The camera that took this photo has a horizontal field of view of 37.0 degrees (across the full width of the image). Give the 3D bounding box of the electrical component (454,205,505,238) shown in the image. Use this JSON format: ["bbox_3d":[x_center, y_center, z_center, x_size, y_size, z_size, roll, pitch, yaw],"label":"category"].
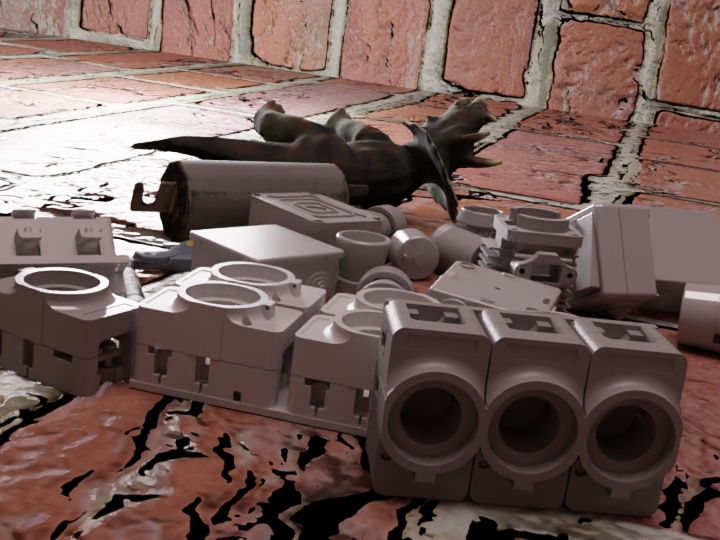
[{"bbox_3d":[0.114,-0.031,1.031,0.048,0.055,0.066,-3,18,-33],"label":"electrical component"}]

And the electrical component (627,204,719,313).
[{"bbox_3d":[0.279,-0.008,0.966,0.100,0.048,0.099,5,50,-8],"label":"electrical component"}]

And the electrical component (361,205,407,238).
[{"bbox_3d":[0.014,-0.039,1.036,0.045,0.045,0.055,17,17,31],"label":"electrical component"}]

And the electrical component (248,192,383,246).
[{"bbox_3d":[-0.042,-0.028,0.943,0.078,0.057,0.113,-4,19,-37],"label":"electrical component"}]

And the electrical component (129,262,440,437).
[{"bbox_3d":[-0.032,0.045,0.664,0.186,0.060,0.105,10,15,11],"label":"electrical component"}]

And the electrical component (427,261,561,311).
[{"bbox_3d":[0.096,0.034,0.784,0.100,0.048,0.100,16,19,15],"label":"electrical component"}]

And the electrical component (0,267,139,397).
[{"bbox_3d":[-0.181,0.033,0.650,0.089,0.055,0.050,15,17,27],"label":"electrical component"}]

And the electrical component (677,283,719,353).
[{"bbox_3d":[0.280,0.038,0.856,0.047,0.055,0.055,9,14,19],"label":"electrical component"}]

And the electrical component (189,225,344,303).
[{"bbox_3d":[-0.075,0.001,0.836,0.100,0.048,0.100,-7,20,-43],"label":"electrical component"}]

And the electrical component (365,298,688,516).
[{"bbox_3d":[0.083,0.072,0.560,0.150,0.089,0.061,6,15,-5],"label":"electrical component"}]

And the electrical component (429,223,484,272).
[{"bbox_3d":[0.091,-0.016,0.988,0.043,0.043,0.081,-3,18,-34],"label":"electrical component"}]

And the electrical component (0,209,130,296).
[{"bbox_3d":[-0.227,-0.003,0.724,0.121,0.063,0.079,-1,-23,-29],"label":"electrical component"}]

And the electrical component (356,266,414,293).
[{"bbox_3d":[0.018,0.023,0.802,0.045,0.045,0.055,7,14,1],"label":"electrical component"}]

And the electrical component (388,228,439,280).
[{"bbox_3d":[0.045,-0.019,0.983,0.040,0.040,0.078,3,15,-15],"label":"electrical component"}]

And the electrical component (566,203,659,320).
[{"bbox_3d":[0.207,-0.003,0.912,0.061,0.096,0.062,2,-13,-20],"label":"electrical component"}]

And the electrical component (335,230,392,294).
[{"bbox_3d":[0.000,0.000,0.861,0.045,0.055,0.045,7,15,-2],"label":"electrical component"}]

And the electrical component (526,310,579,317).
[{"bbox_3d":[0.123,0.060,0.687,0.058,0.057,0.078,14,16,24],"label":"electrical component"}]
